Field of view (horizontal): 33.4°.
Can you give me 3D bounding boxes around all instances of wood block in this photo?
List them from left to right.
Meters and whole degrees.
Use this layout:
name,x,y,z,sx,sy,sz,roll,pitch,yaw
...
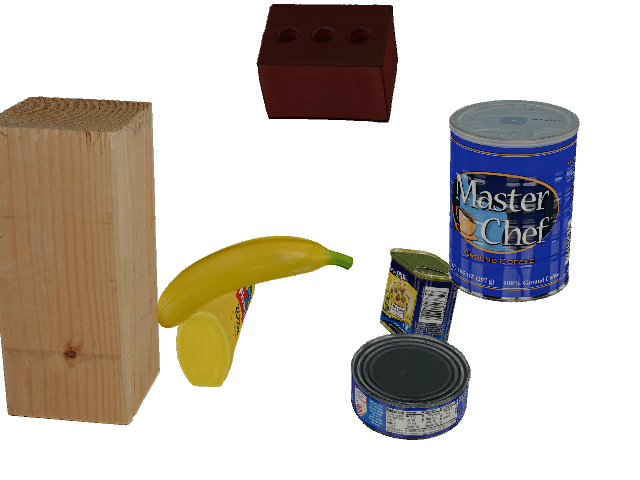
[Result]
name,x,y,z,sx,sy,sz,roll,pitch,yaw
wood block,-0.167,0.012,0.736,0.091,0.206,0.090,4,20,5

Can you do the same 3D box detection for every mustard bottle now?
name,x,y,z,sx,sy,sz,roll,pitch,yaw
mustard bottle,-0.108,0.069,1.165,0.058,0.096,0.191,1,28,7

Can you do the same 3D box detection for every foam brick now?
name,x,y,z,sx,sy,sz,roll,pitch,yaw
foam brick,0.005,-0.108,0.651,0.078,0.053,0.051,3,-33,12

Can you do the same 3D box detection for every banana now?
name,x,y,z,sx,sy,sz,roll,pitch,yaw
banana,-0.074,0.034,0.911,0.198,0.037,0.069,-17,-47,25

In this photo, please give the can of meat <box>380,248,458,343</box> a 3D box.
name,x,y,z,sx,sy,sz,roll,pitch,yaw
can of meat,0.107,0.063,1.153,0.057,0.084,0.102,5,14,-19

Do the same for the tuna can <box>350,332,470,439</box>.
name,x,y,z,sx,sy,sz,roll,pitch,yaw
tuna can,0.064,0.105,0.772,0.086,0.034,0.086,0,30,0

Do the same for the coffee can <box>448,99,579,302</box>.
name,x,y,z,sx,sy,sz,roll,pitch,yaw
coffee can,0.157,-0.034,0.882,0.103,0.140,0.103,-2,24,1
